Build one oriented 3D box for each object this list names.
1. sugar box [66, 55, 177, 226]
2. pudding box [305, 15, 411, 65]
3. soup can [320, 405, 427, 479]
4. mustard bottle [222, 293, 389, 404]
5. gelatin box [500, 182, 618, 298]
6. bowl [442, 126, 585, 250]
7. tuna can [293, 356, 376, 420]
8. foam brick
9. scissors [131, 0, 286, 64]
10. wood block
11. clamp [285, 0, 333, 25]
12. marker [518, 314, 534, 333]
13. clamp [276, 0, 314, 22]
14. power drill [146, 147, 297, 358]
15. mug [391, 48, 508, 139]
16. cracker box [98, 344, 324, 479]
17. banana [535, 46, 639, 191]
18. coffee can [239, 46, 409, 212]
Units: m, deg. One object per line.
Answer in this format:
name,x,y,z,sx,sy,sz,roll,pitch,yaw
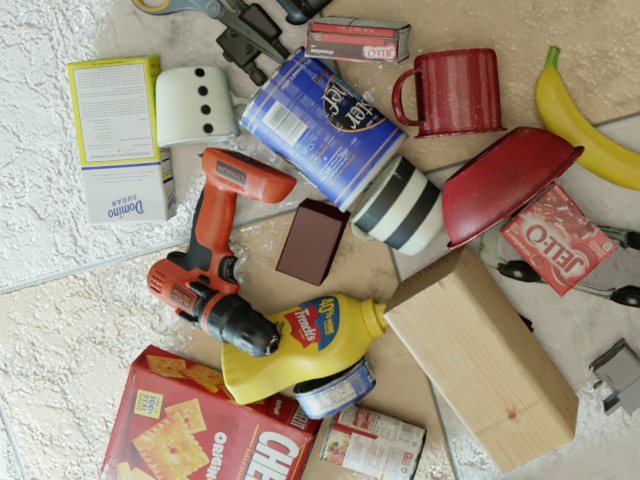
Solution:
sugar box,-0.211,-0.107,1.146,0.093,0.048,0.176,-2,104,11
pudding box,0.040,-0.196,1.046,0.090,0.113,0.039,8,106,9
soup can,0.058,0.220,1.149,0.102,0.068,0.068,17,104,6
mustard bottle,-0.008,0.104,1.125,0.192,0.096,0.058,-19,126,13
gelatin box,0.231,0.000,1.037,0.073,0.030,0.089,-43,87,9
bowl,0.172,-0.060,1.024,0.162,0.162,0.055,-37,92,15
tuna can,0.016,0.155,1.135,0.086,0.086,0.034,-26,97,14
foam brick,-0.007,0.001,1.125,0.051,0.053,0.078,22,104,6
scissors,-0.126,-0.231,1.104,0.096,0.016,0.202,-40,81,22
wood block,0.165,0.120,1.084,0.091,0.090,0.206,-33,98,24
clamp,0.049,-0.315,1.060,0.210,0.036,0.164,-10,100,16
marker,0.173,0.062,1.121,0.121,0.020,0.020,36,105,2
clamp,-0.060,-0.304,1.062,0.171,0.039,0.120,30,109,16
power drill,-0.091,0.010,1.110,0.185,0.057,0.188,27,102,32
mug,0.124,-0.143,1.049,0.117,0.093,0.081,-7,96,-17
cracker box,-0.124,0.233,1.180,0.214,0.072,0.164,21,108,6
banana,0.279,-0.102,1.059,0.198,0.037,0.070,44,107,-1
coffee can,0.004,-0.111,1.074,0.140,0.102,0.103,40,105,0
